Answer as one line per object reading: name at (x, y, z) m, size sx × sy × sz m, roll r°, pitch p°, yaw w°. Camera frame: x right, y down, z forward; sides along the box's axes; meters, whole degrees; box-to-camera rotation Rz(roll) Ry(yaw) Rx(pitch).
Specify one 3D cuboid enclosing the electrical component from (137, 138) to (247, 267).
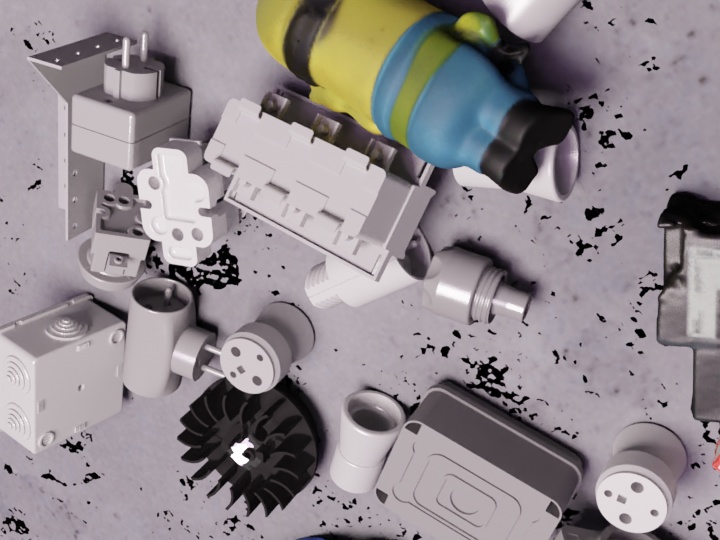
electrical component at (-0.105, -0.050, 0.699) m, size 0.058 × 0.057 × 0.078 m, roll 9°, pitch 116°, yaw 24°

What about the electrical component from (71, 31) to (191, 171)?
electrical component at (-0.144, -0.113, 0.685) m, size 0.047 × 0.066 × 0.076 m, roll 20°, pitch 120°, yaw 18°

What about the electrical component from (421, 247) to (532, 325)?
electrical component at (0.071, 0.013, 0.646) m, size 0.062 × 0.043 × 0.043 m, roll 19°, pitch 120°, yaw 17°

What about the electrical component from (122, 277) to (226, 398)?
electrical component at (-0.129, 0.055, 0.768) m, size 0.079 × 0.043 × 0.077 m, roll 20°, pitch 123°, yaw 10°

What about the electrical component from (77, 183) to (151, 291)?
electrical component at (-0.170, -0.018, 0.749) m, size 0.048 × 0.066 × 0.055 m, roll 8°, pitch 133°, yaw -19°

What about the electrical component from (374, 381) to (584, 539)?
electrical component at (0.077, 0.133, 0.690) m, size 0.113 × 0.057 × 0.078 m, roll 29°, pitch 122°, yaw 13°

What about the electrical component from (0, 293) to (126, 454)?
electrical component at (-0.220, 0.076, 0.792) m, size 0.048 × 0.100 × 0.099 m, roll 27°, pitch 123°, yaw 30°

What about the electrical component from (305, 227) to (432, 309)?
electrical component at (0.000, 0.000, 0.676) m, size 0.081 × 0.043 × 0.043 m, roll -24°, pitch 100°, yaw 33°

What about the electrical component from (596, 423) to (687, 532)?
electrical component at (0.167, 0.123, 0.640) m, size 0.045 × 0.055 × 0.045 m, roll 11°, pitch 117°, yaw 22°

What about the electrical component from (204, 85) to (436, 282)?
electrical component at (-0.026, -0.056, 0.630) m, size 0.121 × 0.063 × 0.078 m, roll 28°, pitch 96°, yaw 29°

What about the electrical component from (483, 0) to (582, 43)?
electrical component at (0.090, -0.172, 0.551) m, size 0.079 × 0.044 × 0.077 m, roll 45°, pitch 124°, yaw 2°

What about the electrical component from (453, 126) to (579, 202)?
electrical component at (0.085, -0.063, 0.607) m, size 0.065 × 0.044 × 0.044 m, roll 7°, pitch 115°, yaw 30°

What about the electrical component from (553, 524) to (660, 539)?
electrical component at (0.160, 0.195, 0.659) m, size 0.089 × 0.050 × 0.055 m, roll 14°, pitch 123°, yaw -14°

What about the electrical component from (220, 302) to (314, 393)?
electrical component at (-0.063, 0.053, 0.725) m, size 0.045 × 0.055 × 0.045 m, roll 11°, pitch 117°, yaw 23°

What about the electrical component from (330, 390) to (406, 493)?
electrical component at (0.002, 0.120, 0.732) m, size 0.044 × 0.044 × 0.065 m, roll 26°, pitch 126°, yaw 14°
